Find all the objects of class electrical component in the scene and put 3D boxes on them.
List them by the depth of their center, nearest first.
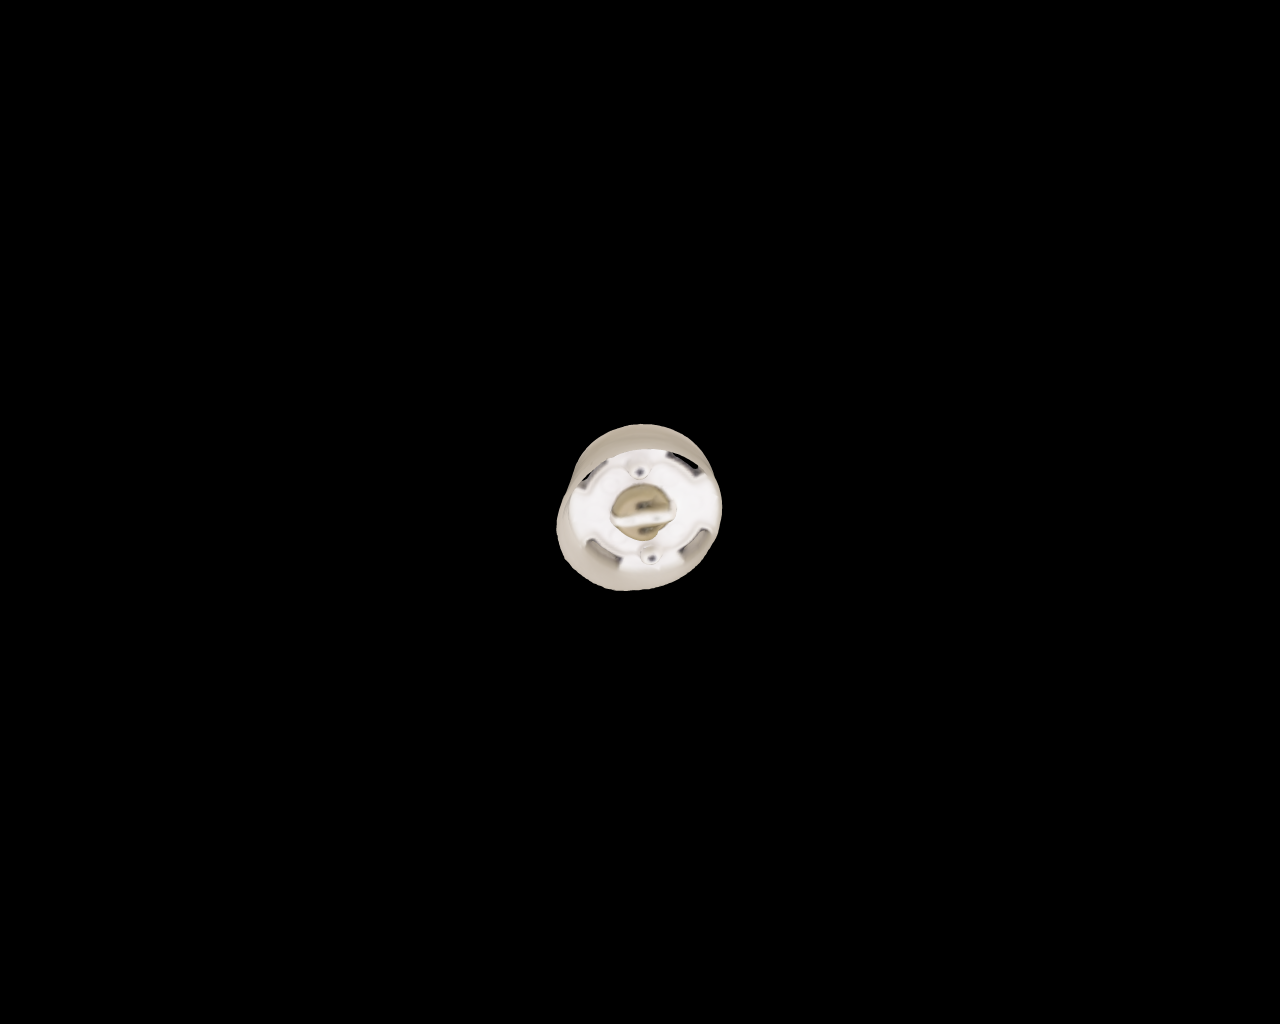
[{"bbox_3d":[0.001,-0.003,0.650,0.099,0.099,0.064,0,30,0],"label":"electrical component"}]
